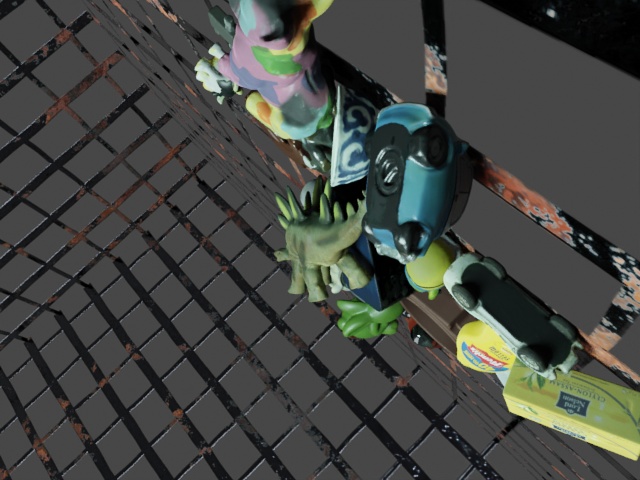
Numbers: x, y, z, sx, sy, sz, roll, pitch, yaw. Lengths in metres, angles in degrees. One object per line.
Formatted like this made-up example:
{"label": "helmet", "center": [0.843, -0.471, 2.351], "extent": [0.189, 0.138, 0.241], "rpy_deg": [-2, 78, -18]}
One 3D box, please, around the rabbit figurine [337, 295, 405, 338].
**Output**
{"label": "rabbit figurine", "center": [0.114, 0.153, 1.200], "extent": [0.170, 0.159, 0.121], "rpy_deg": [137, 123, -61]}

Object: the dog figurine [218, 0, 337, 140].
{"label": "dog figurine", "center": [-0.032, -0.203, 0.601], "extent": [0.191, 0.108, 0.219], "rpy_deg": [49, 170, -17]}

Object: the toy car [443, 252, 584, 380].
{"label": "toy car", "center": [0.258, 0.098, 0.724], "extent": [0.202, 0.073, 0.056], "rpy_deg": [44, 170, 18]}

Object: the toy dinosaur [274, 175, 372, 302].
{"label": "toy dinosaur", "center": [-0.002, -0.003, 0.890], "extent": [0.471, 0.105, 0.198], "rpy_deg": [-11, 99, 66]}

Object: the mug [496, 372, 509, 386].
{"label": "mug", "center": [0.343, 0.219, 0.939], "extent": [0.107, 0.081, 0.109], "rpy_deg": [54, -174, 27]}

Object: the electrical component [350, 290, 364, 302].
{"label": "electrical component", "center": [0.118, 0.066, 1.131], "extent": [0.058, 0.134, 0.115], "rpy_deg": [51, 174, -32]}

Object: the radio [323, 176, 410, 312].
{"label": "radio", "center": [0.084, 0.006, 0.942], "extent": [0.131, 0.073, 0.229], "rpy_deg": [37, 149, 53]}

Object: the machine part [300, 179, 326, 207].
{"label": "machine part", "center": [0.025, -0.067, 1.113], "extent": [0.079, 0.079, 0.243], "rpy_deg": [51, 176, -35]}

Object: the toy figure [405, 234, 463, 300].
{"label": "toy figure", "center": [0.175, 0.046, 0.853], "extent": [0.082, 0.089, 0.180], "rpy_deg": [40, 170, 9]}

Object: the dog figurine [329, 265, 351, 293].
{"label": "dog figurine", "center": [0.052, 0.041, 1.272], "extent": [0.121, 0.172, 0.191], "rpy_deg": [60, 161, -20]}

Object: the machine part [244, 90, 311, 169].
{"label": "machine part", "center": [-0.062, -0.206, 0.970], "extent": [0.179, 0.056, 0.179], "rpy_deg": [46, 175, 6]}

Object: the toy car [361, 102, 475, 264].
{"label": "toy car", "center": [0.109, -0.058, 0.561], "extent": [0.103, 0.161, 0.109], "rpy_deg": [-1, -171, -26]}

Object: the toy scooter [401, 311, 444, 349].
{"label": "toy scooter", "center": [0.254, 0.189, 1.215], "extent": [0.135, 0.075, 0.184], "rpy_deg": [21, -155, -16]}

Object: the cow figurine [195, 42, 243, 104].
{"label": "cow figurine", "center": [-0.191, -0.318, 1.070], "extent": [0.098, 0.068, 0.167], "rpy_deg": [41, 175, -8]}

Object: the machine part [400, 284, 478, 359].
{"label": "machine part", "center": [0.240, 0.139, 1.026], "extent": [0.202, 0.087, 0.200], "rpy_deg": [39, 170, 40]}

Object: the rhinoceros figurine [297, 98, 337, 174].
{"label": "rhinoceros figurine", "center": [-0.005, -0.159, 0.817], "extent": [0.112, 0.073, 0.190], "rpy_deg": [41, 172, 28]}

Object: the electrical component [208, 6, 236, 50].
{"label": "electrical component", "center": [-0.152, -0.342, 0.860], "extent": [0.063, 0.021, 0.094], "rpy_deg": [47, 174, 0]}

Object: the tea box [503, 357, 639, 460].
{"label": "tea box", "center": [0.343, 0.221, 0.720], "extent": [0.170, 0.068, 0.098], "rpy_deg": [13, 156, 34]}
